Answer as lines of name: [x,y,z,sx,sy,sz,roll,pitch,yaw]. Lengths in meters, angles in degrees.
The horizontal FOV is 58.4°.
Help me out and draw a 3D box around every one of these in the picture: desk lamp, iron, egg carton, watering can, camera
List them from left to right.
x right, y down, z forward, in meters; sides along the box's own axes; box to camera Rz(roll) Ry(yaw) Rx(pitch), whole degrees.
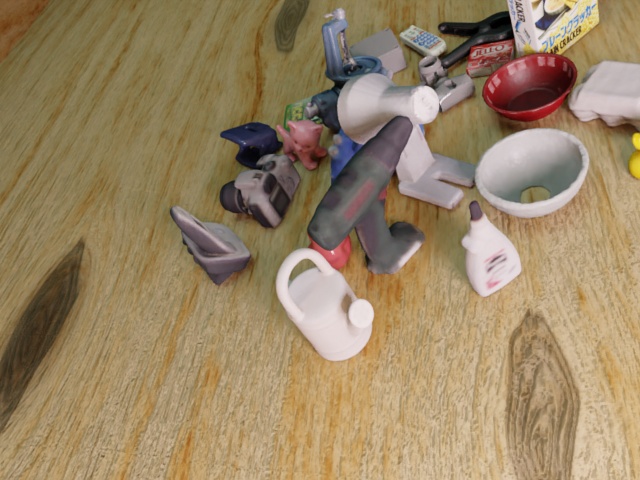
camera: [-0.132,-0.107,1.158,0.136,0.101,0.143,2,53,32]
watering can: [0.004,0.088,0.834,0.172,0.195,0.101,-4,50,28]
iron: [0.085,-0.191,1.075,0.118,0.142,0.258,26,68,43]
desk lamp: [0.149,-0.181,0.976,0.202,0.214,0.118,25,67,42]
egg carton: [0.490,-0.235,0.930,0.149,0.070,0.107,24,67,42]

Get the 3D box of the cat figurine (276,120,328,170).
cat figurine: [-0.041,-0.211,1.185,0.127,0.118,0.067,23,66,42]

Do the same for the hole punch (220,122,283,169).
hole punch: [-0.155,-0.229,1.288,0.101,0.091,0.108,-48,45,-15]

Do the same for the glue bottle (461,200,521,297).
glue bottle: [0.228,0.006,0.791,0.078,0.174,0.037,-37,43,-4]

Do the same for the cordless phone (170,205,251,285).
cordless phone: [-0.222,-0.018,1.069,0.094,0.186,0.147,-42,44,-9]

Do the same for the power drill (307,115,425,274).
power drill: [0.089,-0.051,0.899,0.230,0.209,0.075,-46,44,-13]

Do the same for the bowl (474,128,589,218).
bowl: [0.331,-0.092,0.892,0.167,0.075,0.167,-16,46,17]

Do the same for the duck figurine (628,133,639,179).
duck figurine: [0.500,-0.134,0.822,0.104,0.086,0.077,5,55,33]

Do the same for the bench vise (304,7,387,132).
bench vise: [0.046,-0.343,1.178,0.121,0.220,0.208,12,59,37]

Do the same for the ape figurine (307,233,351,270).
ape figurine: [0.009,0.004,0.982,0.077,0.092,0.076,-18,45,15]
